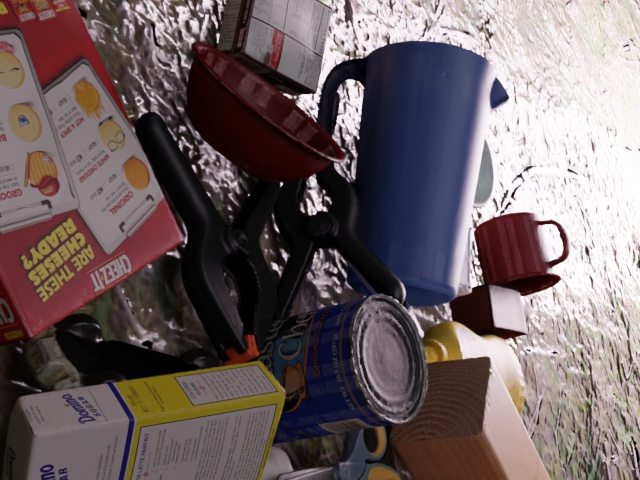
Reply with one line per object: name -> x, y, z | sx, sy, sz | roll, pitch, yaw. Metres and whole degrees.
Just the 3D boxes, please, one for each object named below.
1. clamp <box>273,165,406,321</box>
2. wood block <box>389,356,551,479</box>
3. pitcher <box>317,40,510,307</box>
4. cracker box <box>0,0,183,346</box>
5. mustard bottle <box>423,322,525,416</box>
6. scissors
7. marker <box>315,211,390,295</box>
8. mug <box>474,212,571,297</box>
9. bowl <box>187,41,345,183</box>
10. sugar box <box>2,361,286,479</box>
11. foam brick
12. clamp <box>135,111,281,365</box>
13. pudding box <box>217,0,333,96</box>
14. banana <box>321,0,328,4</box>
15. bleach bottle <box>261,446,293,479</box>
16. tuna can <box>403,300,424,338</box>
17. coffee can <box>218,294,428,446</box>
clamp -> -0.006, 0.001, 0.959 | 0.039, 0.120, 0.171 | 90, -19, -62
wood block -> 0.151, 0.215, 1.029 | 0.206, 0.090, 0.090 | 60, 32, -36
pitcher -> 0.084, -0.065, 1.048 | 0.144, 0.149, 0.243 | 25, 69, -48
cracker box -> -0.204, -0.057, 0.716 | 0.163, 0.072, 0.213 | -37, 107, -52
mustard bottle -> 0.146, 0.135, 1.107 | 0.191, 0.058, 0.096 | 23, 56, -51
scissors -> 0.017, 0.175, 0.876 | 0.201, 0.016, 0.096 | 37, 40, -50
marker -> 0.032, 0.017, 0.978 | 0.020, 0.020, 0.121 | -1, 44, -53
mug -> 0.236, 0.014, 1.240 | 0.093, 0.117, 0.081 | 11, 62, -48
bowl -> -0.057, -0.097, 0.904 | 0.162, 0.055, 0.162 | 36, 13, -10
sugar box -> -0.115, 0.136, 0.697 | 0.175, 0.048, 0.093 | -2, 122, -32
foam brick -> 0.189, 0.083, 1.201 | 0.078, 0.051, 0.053 | 16, 63, -50
clamp -> -0.072, 0.004, 0.876 | 0.164, 0.036, 0.210 | 15, 53, -50
pudding box -> -0.041, -0.195, 1.000 | 0.113, 0.039, 0.090 | 20, 76, -50
banana -> -0.059, -0.285, 1.036 | 0.197, 0.037, 0.069 | 50, 23, -30
bleach bottle -> -0.114, 0.216, 0.735 | 0.250, 0.068, 0.102 | -4, 78, -51
tuna can -> 0.050, 0.089, 0.984 | 0.086, 0.086, 0.034 | -38, 105, -53
coffee can -> 0.001, 0.107, 0.863 | 0.102, 0.141, 0.103 | 25, 58, -46
